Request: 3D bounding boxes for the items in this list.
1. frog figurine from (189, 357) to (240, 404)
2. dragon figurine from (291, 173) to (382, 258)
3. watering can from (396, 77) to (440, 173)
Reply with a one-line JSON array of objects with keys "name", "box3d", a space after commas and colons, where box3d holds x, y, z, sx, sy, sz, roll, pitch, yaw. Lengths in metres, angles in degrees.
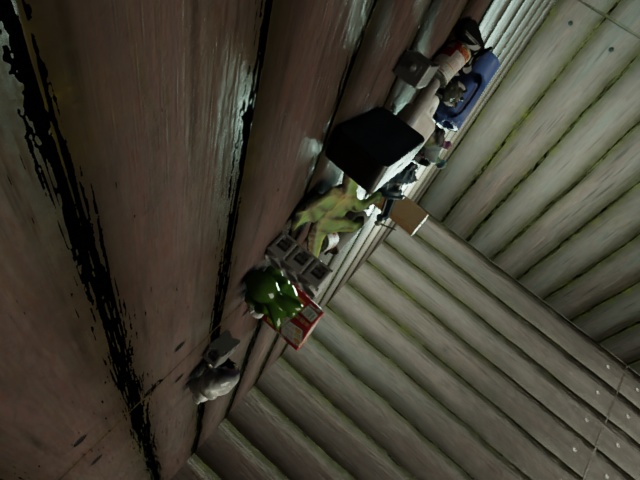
[{"name": "frog figurine", "box3d": [-0.302, 0.406, 1.447, 0.139, 0.122, 0.158, -98, -146, -78]}, {"name": "dragon figurine", "box3d": [0.004, -0.063, 1.242, 0.406, 0.124, 0.242, -55, 152, 15]}, {"name": "watering can", "box3d": [0.222, -0.283, 1.297, 0.224, 0.104, 0.347, -51, 171, 4]}]
